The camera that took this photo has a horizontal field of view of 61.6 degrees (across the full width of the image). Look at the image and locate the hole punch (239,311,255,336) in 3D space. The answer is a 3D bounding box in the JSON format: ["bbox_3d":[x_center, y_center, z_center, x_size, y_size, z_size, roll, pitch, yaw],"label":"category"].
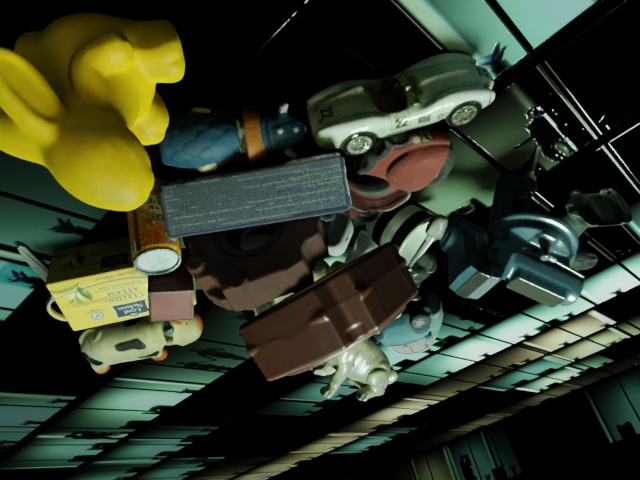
[{"bbox_3d":[-0.066,0.140,0.965,0.142,0.092,0.116,1,175,-29],"label":"hole punch"}]

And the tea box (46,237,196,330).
[{"bbox_3d":[-0.262,0.052,0.725,0.170,0.068,0.098,-13,133,-7],"label":"tea box"}]

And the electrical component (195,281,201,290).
[{"bbox_3d":[-0.184,0.051,0.818,0.094,0.021,0.063,-4,146,-18],"label":"electrical component"}]

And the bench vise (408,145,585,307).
[{"bbox_3d":[0.259,-0.015,0.749,0.224,0.240,0.128,18,144,8],"label":"bench vise"}]

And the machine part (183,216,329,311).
[{"bbox_3d":[-0.078,-0.006,0.640,0.179,0.179,0.056,-17,145,2],"label":"machine part"}]

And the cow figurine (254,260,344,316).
[{"bbox_3d":[-0.039,0.071,0.862,0.167,0.098,0.068,-31,144,-11],"label":"cow figurine"}]

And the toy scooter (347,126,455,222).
[{"bbox_3d":[0.068,-0.085,0.669,0.135,0.075,0.184,16,141,-38],"label":"toy scooter"}]

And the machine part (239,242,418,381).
[{"bbox_3d":[0.013,0.092,0.697,0.201,0.087,0.201,-33,176,34],"label":"machine part"}]

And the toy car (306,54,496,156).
[{"bbox_3d":[0.086,-0.148,0.575,0.202,0.073,0.056,-16,148,1],"label":"toy car"}]

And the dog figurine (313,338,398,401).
[{"bbox_3d":[0.074,0.186,1.002,0.172,0.121,0.190,2,109,-24],"label":"dog figurine"}]

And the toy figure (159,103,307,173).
[{"bbox_3d":[-0.092,-0.110,0.571,0.154,0.058,0.064,-7,124,-8],"label":"toy figure"}]

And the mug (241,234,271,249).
[{"bbox_3d":[-0.117,0.042,0.762,0.107,0.109,0.080,4,150,-6],"label":"mug"}]

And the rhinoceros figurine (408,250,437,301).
[{"bbox_3d":[0.137,0.078,0.961,0.112,0.073,0.190,-9,147,-31],"label":"rhinoceros figurine"}]

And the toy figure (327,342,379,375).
[{"bbox_3d":[0.056,0.222,1.136,0.180,0.089,0.082,-23,153,-3],"label":"toy figure"}]

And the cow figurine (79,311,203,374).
[{"bbox_3d":[-0.290,0.151,0.876,0.195,0.085,0.127,-10,154,-7],"label":"cow figurine"}]

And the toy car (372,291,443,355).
[{"bbox_3d":[0.175,0.176,1.061,0.162,0.109,0.102,-23,104,17],"label":"toy car"}]

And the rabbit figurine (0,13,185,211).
[{"bbox_3d":[-0.185,-0.104,0.436,0.162,0.173,0.122,8,145,-40],"label":"rabbit figurine"}]

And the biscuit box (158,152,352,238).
[{"bbox_3d":[-0.070,-0.048,0.584,0.203,0.062,0.059,-8,-174,7],"label":"biscuit box"}]

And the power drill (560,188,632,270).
[{"bbox_3d":[0.453,-0.006,0.964,0.232,0.086,0.207,-2,153,-16],"label":"power drill"}]
